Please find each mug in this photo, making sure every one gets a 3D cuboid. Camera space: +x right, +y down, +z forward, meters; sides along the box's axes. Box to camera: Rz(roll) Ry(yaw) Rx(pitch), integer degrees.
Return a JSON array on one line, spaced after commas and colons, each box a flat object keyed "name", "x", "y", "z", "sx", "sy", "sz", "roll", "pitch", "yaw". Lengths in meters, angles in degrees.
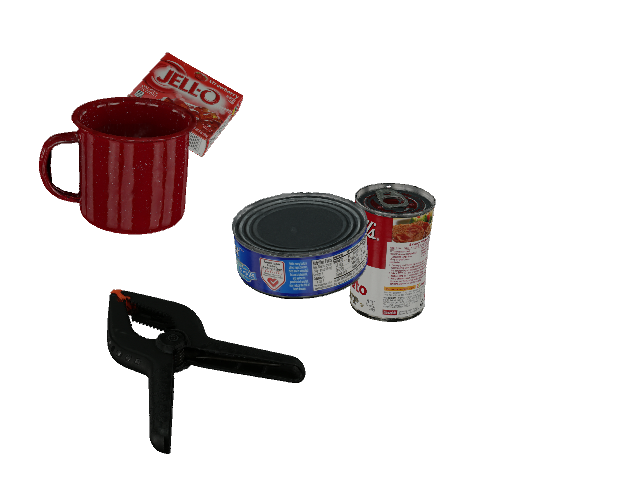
[{"name": "mug", "x": -0.154, "y": -0.056, "z": 0.813, "sx": 0.117, "sy": 0.081, "sz": 0.093, "roll": -4, "pitch": 28, "yaw": -20}]

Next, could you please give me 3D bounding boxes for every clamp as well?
[{"name": "clamp", "x": -0.127, "y": 0.104, "z": 1.007, "sx": 0.164, "sy": 0.036, "sz": 0.210, "roll": -18, "pitch": 40, "yaw": -30}]

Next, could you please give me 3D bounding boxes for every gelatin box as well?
[{"name": "gelatin box", "x": -0.131, "y": -0.132, "z": 1.026, "sx": 0.089, "sy": 0.073, "sz": 0.030, "roll": 31, "pitch": -38, "yaw": 2}]

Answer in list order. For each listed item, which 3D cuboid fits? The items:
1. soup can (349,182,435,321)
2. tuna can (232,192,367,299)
[{"name": "soup can", "x": 0.061, "y": 0.010, "z": 0.915, "sx": 0.068, "sy": 0.102, "sz": 0.068, "roll": 2, "pitch": 25, "yaw": -1}, {"name": "tuna can", "x": -0.012, "y": 0.002, "z": 0.680, "sx": 0.086, "sy": 0.034, "sz": 0.086, "roll": -3, "pitch": 28, "yaw": 1}]
